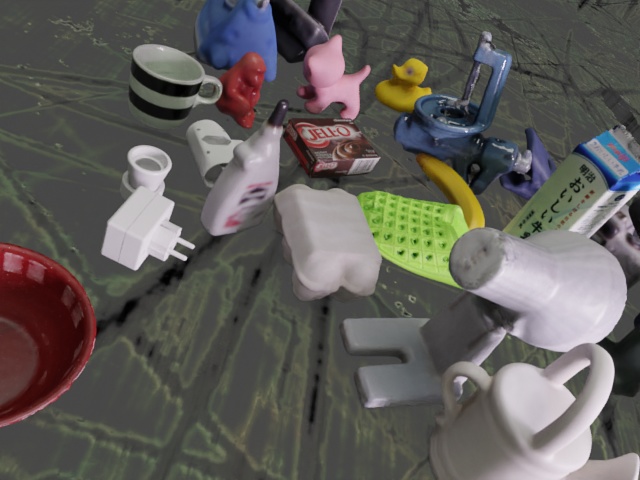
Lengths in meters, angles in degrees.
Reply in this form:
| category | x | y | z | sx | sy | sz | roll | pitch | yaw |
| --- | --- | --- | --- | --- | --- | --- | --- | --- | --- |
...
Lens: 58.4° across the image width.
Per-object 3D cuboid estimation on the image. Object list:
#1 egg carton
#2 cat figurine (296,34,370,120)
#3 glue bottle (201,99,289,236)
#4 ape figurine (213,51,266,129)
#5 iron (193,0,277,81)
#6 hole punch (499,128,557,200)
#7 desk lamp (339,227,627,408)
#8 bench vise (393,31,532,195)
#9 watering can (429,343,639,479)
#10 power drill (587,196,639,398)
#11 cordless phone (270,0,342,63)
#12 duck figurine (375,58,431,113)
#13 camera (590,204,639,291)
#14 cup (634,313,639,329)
| category | x | y | z | sx | sy | sz | roll | pitch | yaw |
| --- | --- | --- | --- | --- | --- | --- | --- | --- | --- |
| egg carton | 0.006 | 0.002 | 0.649 | 0.107 | 0.069 | 0.150 | 4 | 47 | -29 |
| cat figurine | 0.020 | -0.254 | 0.879 | 0.128 | 0.117 | 0.067 | 0 | 49 | -32 |
| glue bottle | -0.069 | -0.077 | 0.602 | 0.078 | 0.173 | 0.037 | -21 | 62 | -43 |
| ape figurine | -0.102 | -0.212 | 0.781 | 0.076 | 0.092 | 0.078 | 38 | 41 | 9 |
| iron | -0.123 | -0.360 | 0.879 | 0.119 | 0.141 | 0.258 | 6 | 46 | -27 |
| hole punch | 0.375 | -0.127 | 0.991 | 0.101 | 0.091 | 0.109 | 26 | 40 | -6 |
| desk lamp | 0.159 | 0.072 | 0.562 | 0.204 | 0.213 | 0.117 | 4 | 47 | -29 |
| bench vise | 0.245 | -0.194 | 0.879 | 0.208 | 0.219 | 0.121 | 21 | 41 | -11 |
| watering can | 0.194 | 0.163 | 0.507 | 0.173 | 0.194 | 0.101 | 22 | 41 | -11 |
| power drill | 0.410 | 0.090 | 0.704 | 0.076 | 0.208 | 0.229 | -20 | 61 | -43 |
| cordless phone | -0.023 | -0.405 | 0.952 | 0.147 | 0.185 | 0.094 | 43 | 42 | 14 |
| duck figurine | 0.159 | -0.278 | 1.013 | 0.105 | 0.086 | 0.077 | 8 | 46 | -25 |
| camera | 0.481 | -0.003 | 0.925 | 0.137 | 0.100 | 0.143 | -16 | 59 | -41 |
| cup | 0.501 | 0.117 | 0.821 | 0.091 | 0.095 | 0.118 | 41 | 41 | 11 |
